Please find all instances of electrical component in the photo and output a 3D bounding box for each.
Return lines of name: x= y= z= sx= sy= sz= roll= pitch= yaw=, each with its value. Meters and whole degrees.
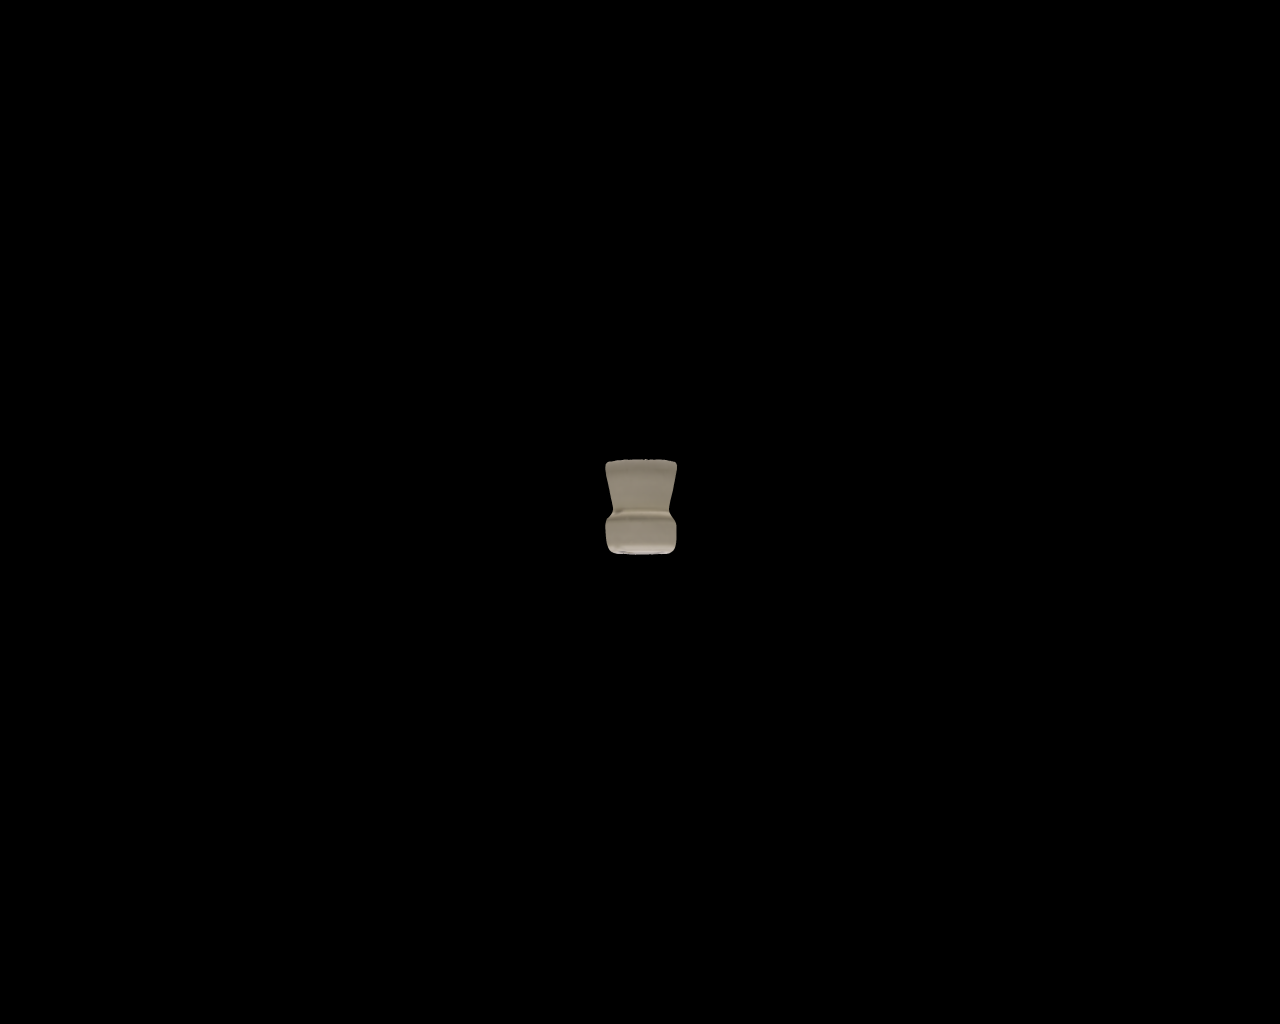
electrical component: x=0.001 y=-0.003 z=0.650 sx=0.045 sy=0.055 sz=0.045 roll=0 pitch=-4 yaw=0
